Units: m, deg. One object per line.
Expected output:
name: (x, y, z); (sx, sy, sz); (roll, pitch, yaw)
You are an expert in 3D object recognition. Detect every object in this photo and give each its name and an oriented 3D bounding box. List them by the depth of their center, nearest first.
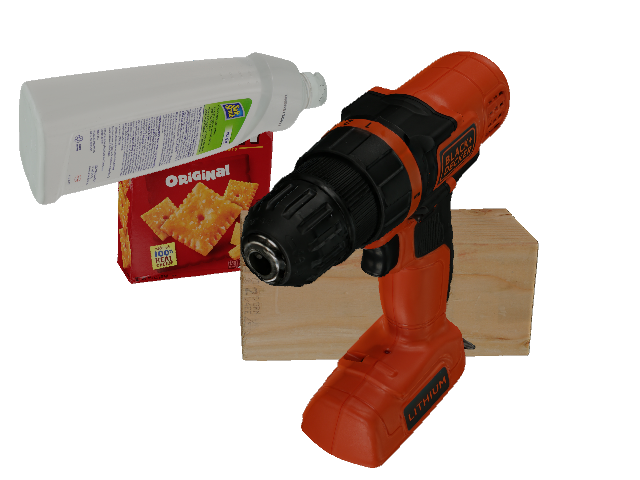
power drill: (0.028, 0.020, 0.517); (0.057, 0.188, 0.184); (25, 43, 27)
wood block: (0.044, 0.031, 0.786); (0.206, 0.090, 0.091); (0, 17, -5)
bleach bottle: (-0.114, -0.100, 0.872); (0.250, 0.068, 0.103); (-13, -31, -24)
cracker box: (-0.140, -0.066, 1.192); (0.164, 0.214, 0.072); (-5, 25, -24)
